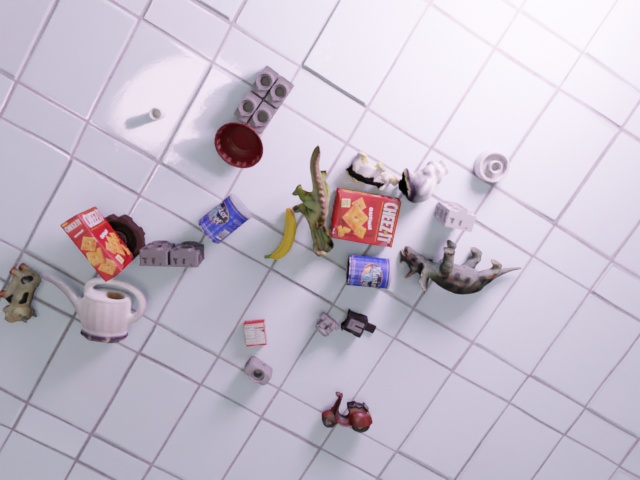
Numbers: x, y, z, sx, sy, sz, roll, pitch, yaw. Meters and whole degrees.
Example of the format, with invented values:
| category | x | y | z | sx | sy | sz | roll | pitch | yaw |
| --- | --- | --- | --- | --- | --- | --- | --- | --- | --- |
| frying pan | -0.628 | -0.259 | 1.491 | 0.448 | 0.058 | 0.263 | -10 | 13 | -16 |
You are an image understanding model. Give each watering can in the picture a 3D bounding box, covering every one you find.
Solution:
| category | x | y | z | sx | sy | sz | roll | pitch | yaw |
| --- | --- | --- | --- | --- | --- | --- | --- | --- | --- |
| watering can | -0.758 | 0.225 | 1.725 | 0.347 | 0.105 | 0.222 | 10 | 102 | -3 |

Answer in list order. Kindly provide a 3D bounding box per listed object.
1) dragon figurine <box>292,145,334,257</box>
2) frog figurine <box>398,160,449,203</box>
| category | x | y | z | sx | sy | sz | roll | pitch | yaw |
| --- | --- | --- | --- | --- | --- | --- | --- | --- | --- |
| dragon figurine | 0.005 | -0.080 | 1.586 | 0.122 | 0.401 | 0.247 | -16 | 63 | -12 |
| frog figurine | 0.346 | -0.188 | 1.662 | 0.160 | 0.125 | 0.134 | -12 | 135 | -7 |
